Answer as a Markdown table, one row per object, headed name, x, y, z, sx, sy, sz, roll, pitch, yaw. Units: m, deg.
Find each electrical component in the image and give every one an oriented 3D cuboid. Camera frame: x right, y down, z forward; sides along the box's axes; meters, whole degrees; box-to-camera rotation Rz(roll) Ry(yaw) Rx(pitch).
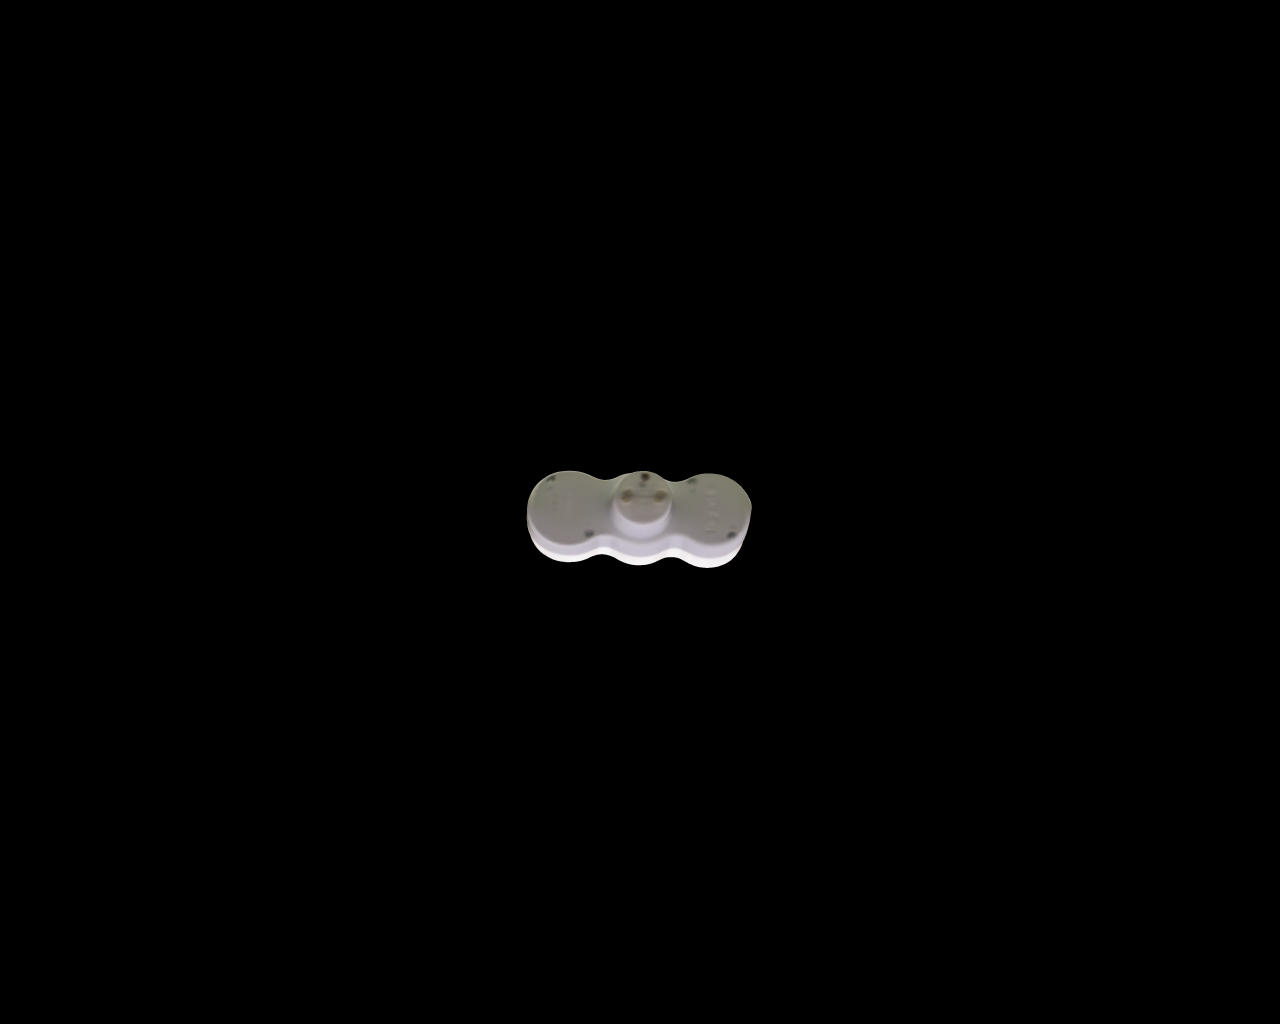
| name | x | y | z | sx | sy | sz | roll | pitch | yaw |
| --- | --- | --- | --- | --- | --- | --- | --- | --- | --- |
| electrical component | 0.001 | -0.003 | 0.650 | 0.138 | 0.052 | 0.073 | 2 | -23 | -5 |
